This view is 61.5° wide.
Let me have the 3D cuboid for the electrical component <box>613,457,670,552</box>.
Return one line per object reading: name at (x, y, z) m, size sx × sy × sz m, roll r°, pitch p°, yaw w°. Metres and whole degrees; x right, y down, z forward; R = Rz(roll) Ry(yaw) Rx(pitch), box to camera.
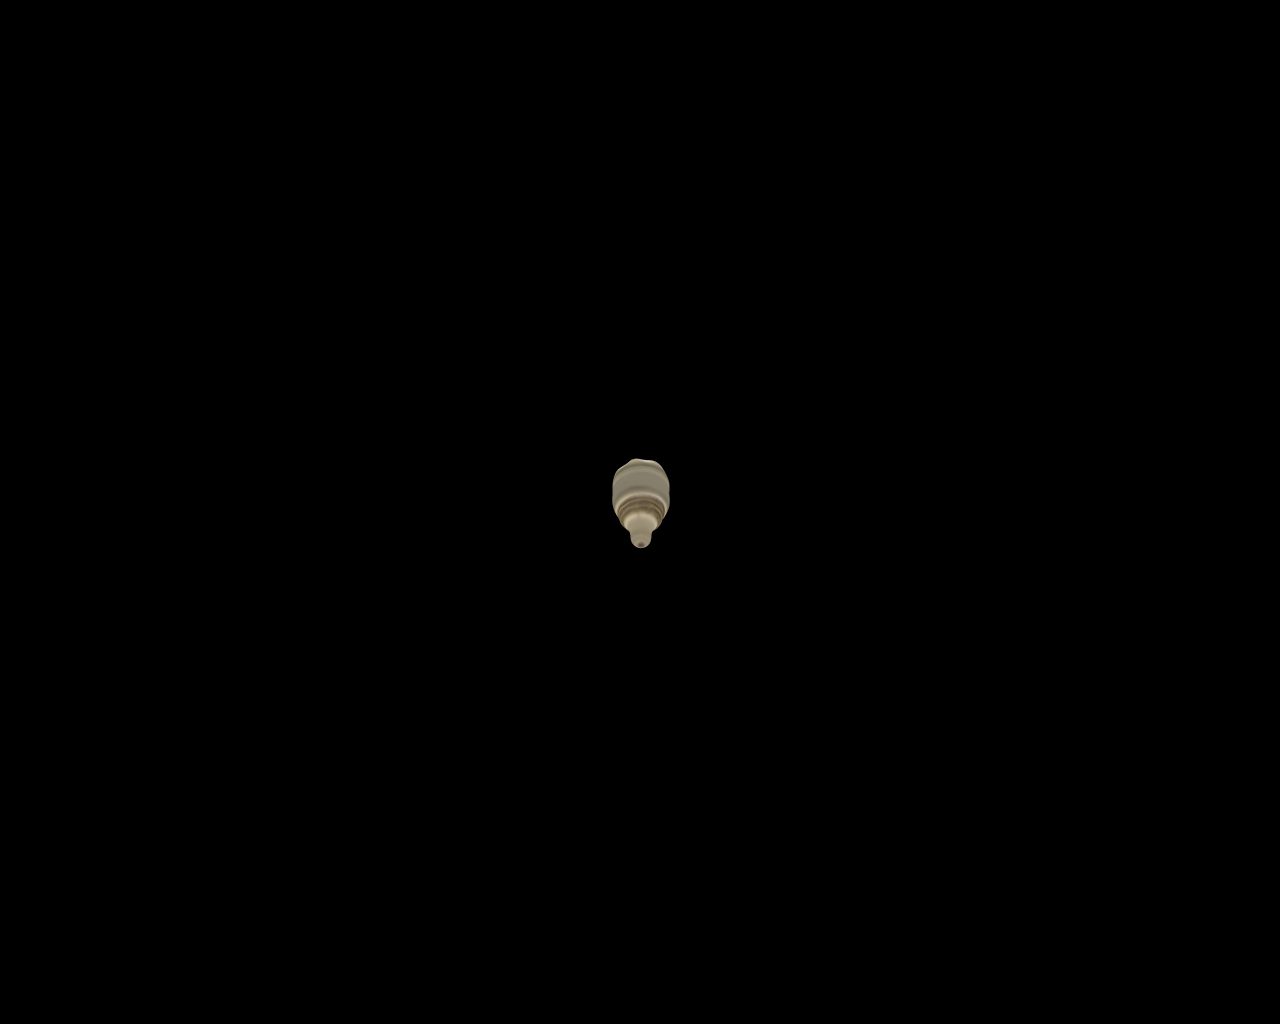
electrical component at (0.001, -0.003, 0.650) m, size 0.035 × 0.061 × 0.035 m, roll 0°, pitch -43°, yaw 0°
